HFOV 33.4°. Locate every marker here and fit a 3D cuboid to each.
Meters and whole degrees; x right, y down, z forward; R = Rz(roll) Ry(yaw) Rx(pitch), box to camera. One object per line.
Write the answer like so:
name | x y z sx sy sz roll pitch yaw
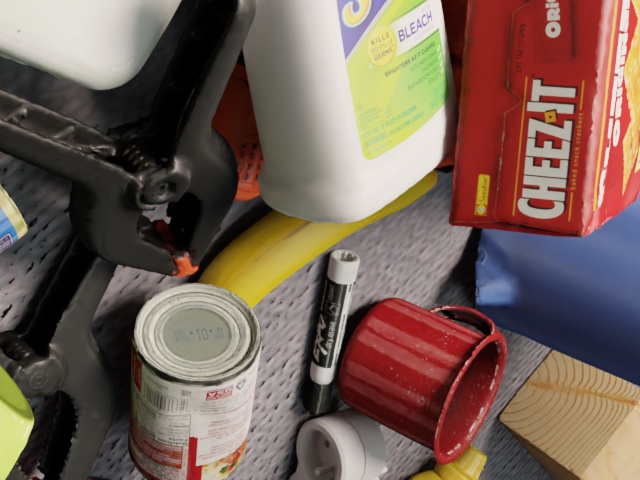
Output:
marker | 0.006 0.063 0.691 0.020 0.020 0.121 -13 125 -38

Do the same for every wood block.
wood block | 0.251 0.185 0.956 0.090 0.091 0.206 -50 139 -6

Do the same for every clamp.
clamp | -0.084 -0.033 0.453 0.120 0.039 0.171 -17 146 -16
clamp | -0.155 0.059 0.520 0.164 0.036 0.210 -13 122 -36

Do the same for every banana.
banana | -0.006 -0.004 0.625 0.197 0.037 0.070 -35 165 -17

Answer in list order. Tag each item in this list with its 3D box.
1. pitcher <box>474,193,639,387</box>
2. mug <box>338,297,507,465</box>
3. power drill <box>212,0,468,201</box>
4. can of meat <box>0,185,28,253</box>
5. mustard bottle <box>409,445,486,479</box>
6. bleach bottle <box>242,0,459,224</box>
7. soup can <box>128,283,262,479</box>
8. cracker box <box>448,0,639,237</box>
pitcher | 0.240 0.037 0.725 0.144 0.243 0.149 35 84 -48
mug | 0.073 0.082 0.712 0.117 0.082 0.093 -44 145 -36
power drill | 0.020 -0.109 0.559 0.187 0.057 0.184 0 114 -42
can of meat | -0.176 -0.017 0.410 0.083 0.058 0.102 -40 107 -20
mustard bottle | 0.071 0.246 0.851 0.191 0.058 0.096 -55 142 1
bleach bottle | -0.002 -0.139 0.437 0.102 0.068 0.251 -37 127 -36
soup can | -0.069 0.081 0.577 0.068 0.069 0.102 -25 145 -30
cracker box | 0.132 -0.094 0.557 0.213 0.072 0.164 -17 111 -68
